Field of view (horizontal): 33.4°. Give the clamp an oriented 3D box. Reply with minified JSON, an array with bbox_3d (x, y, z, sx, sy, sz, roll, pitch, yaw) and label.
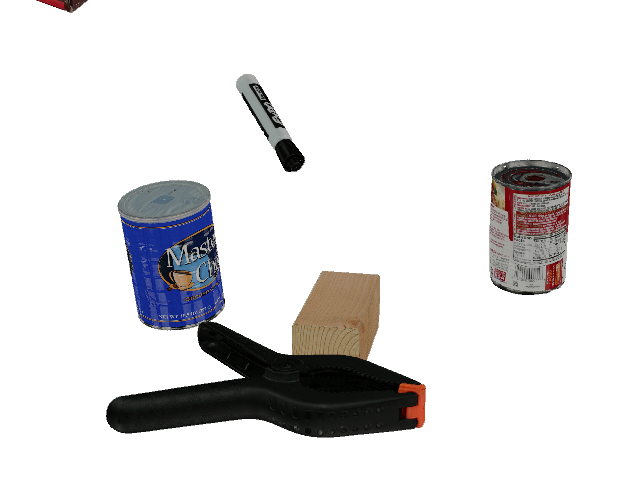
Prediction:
[{"bbox_3d":[-0.027,0.101,0.768,0.210,0.036,0.164,3,19,10],"label":"clamp"}]

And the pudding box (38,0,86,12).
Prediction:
[{"bbox_3d":[-0.200,-0.221,0.801,0.090,0.039,0.113,20,38,6],"label":"pudding box"}]

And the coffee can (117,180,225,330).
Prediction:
[{"bbox_3d":[-0.167,0.016,1.207,0.103,0.140,0.103,-4,26,2],"label":"coffee can"}]

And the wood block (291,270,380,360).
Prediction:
[{"bbox_3d":[0.025,0.121,1.492,0.091,0.090,0.206,4,19,10],"label":"wood block"}]

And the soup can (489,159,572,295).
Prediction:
[{"bbox_3d":[0.183,-0.011,0.933,0.068,0.102,0.068,-3,24,1],"label":"soup can"}]

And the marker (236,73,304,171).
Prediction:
[{"bbox_3d":[-0.042,-0.097,0.881,0.020,0.020,0.121,0,41,-30],"label":"marker"}]
